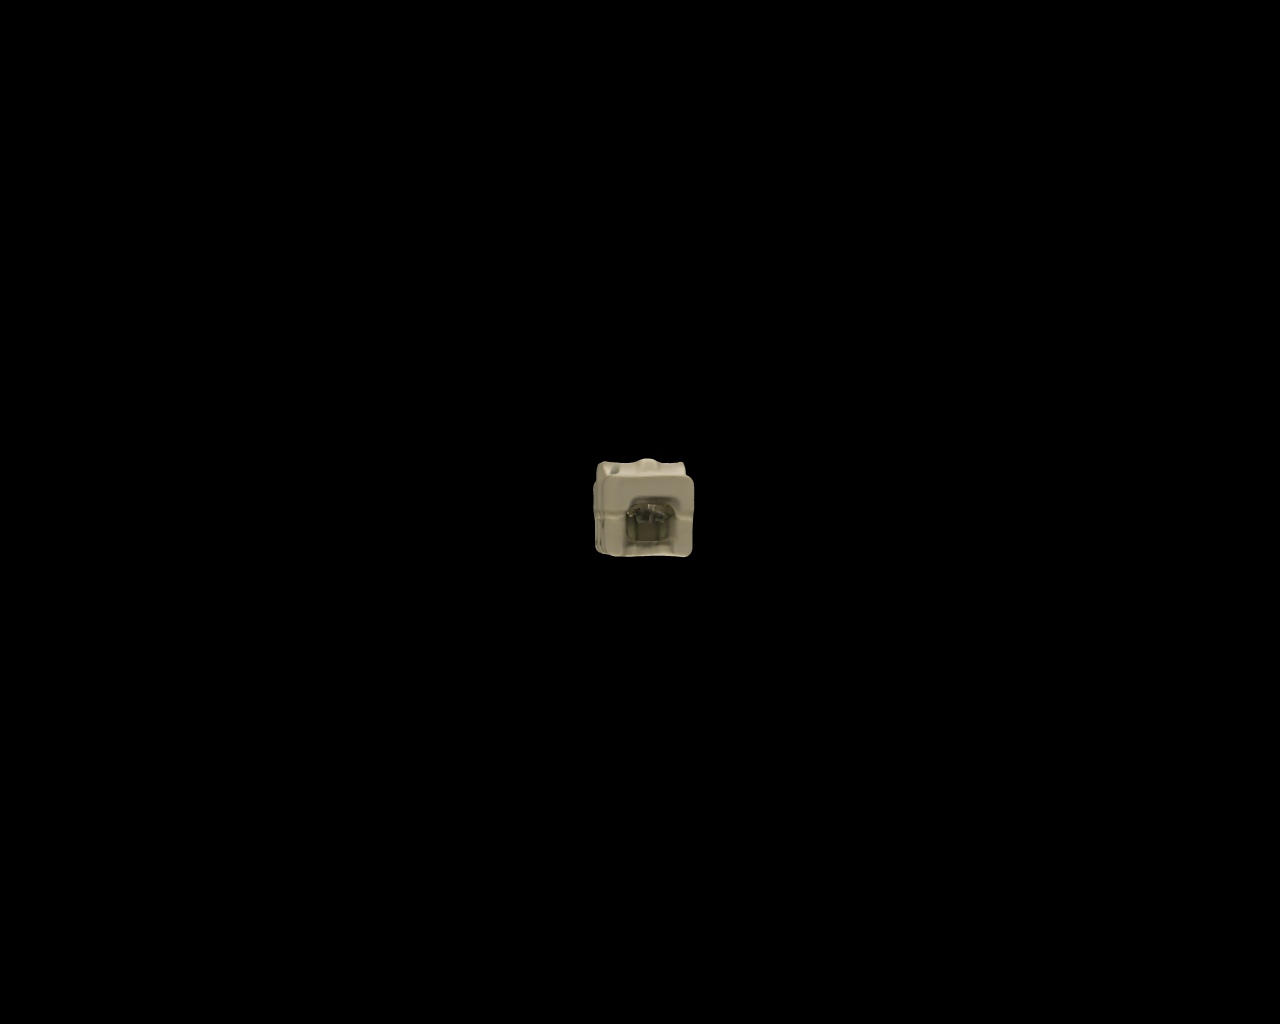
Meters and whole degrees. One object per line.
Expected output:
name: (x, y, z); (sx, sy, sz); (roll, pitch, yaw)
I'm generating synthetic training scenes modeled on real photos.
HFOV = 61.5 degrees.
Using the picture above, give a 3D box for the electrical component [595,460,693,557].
electrical component: (0.001, -0.003, 0.650); (0.050, 0.055, 0.089); (0, 0, -7)
